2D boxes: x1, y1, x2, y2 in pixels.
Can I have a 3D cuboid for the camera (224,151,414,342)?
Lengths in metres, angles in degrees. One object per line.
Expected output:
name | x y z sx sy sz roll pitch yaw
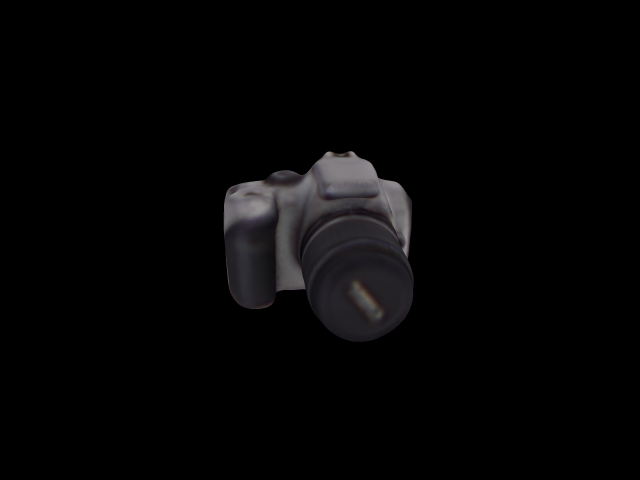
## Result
camera | 0.004 0.001 0.400 0.143 0.101 0.136 -3 26 -7
